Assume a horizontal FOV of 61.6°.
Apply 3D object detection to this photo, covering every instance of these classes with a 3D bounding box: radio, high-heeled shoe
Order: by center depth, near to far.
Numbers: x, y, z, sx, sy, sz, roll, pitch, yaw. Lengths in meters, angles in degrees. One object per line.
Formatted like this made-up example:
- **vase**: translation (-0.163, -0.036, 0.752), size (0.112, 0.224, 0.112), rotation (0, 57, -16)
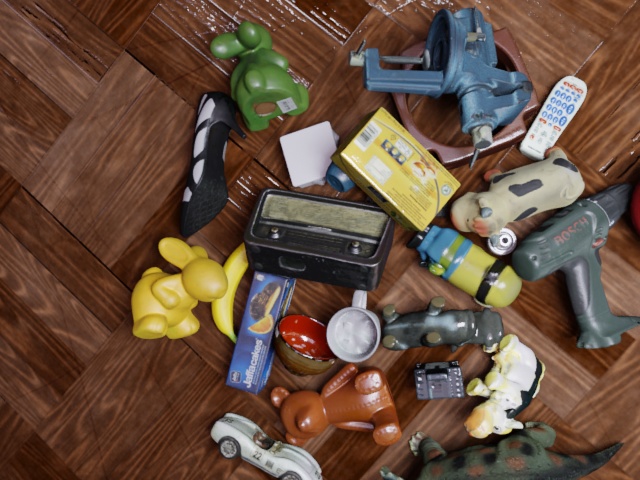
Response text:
- **radio**: translation (-0.002, -0.003, 0.861), size (0.230, 0.073, 0.131), rotation (9, 48, 12)
- **high-heeled shoe**: translation (-0.214, -0.138, 0.946), size (0.145, 0.086, 0.248), rotation (43, 106, 32)

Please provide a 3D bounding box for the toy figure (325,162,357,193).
- **toy figure**: translation (0.071, -0.141, 0.864), size (0.058, 0.064, 0.154), rotation (30, 67, 27)

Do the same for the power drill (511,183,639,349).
- **power drill**: translation (0.411, 0.042, 0.793), size (0.232, 0.086, 0.207), rotation (-22, 94, -14)

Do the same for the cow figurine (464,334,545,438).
- **cow figurine**: translation (0.277, 0.231, 0.802), size (0.098, 0.068, 0.167), rotation (36, 61, -8)

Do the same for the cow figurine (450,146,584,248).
- **cow figurine**: translation (0.291, -0.059, 0.802), size (0.195, 0.127, 0.085), rotation (-19, 115, 11)

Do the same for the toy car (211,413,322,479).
- **toy car**: translation (-0.088, 0.353, 0.894), size (0.202, 0.073, 0.056), rotation (24, 94, 11)

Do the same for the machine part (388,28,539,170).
- **machine part**: translation (0.222, -0.224, 0.851), size (0.201, 0.087, 0.201), rotation (-21, 84, 8)

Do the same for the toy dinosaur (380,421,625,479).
- **toy dinosaur**: translation (0.247, 0.343, 0.771), size (0.405, 0.192, 0.131), rotation (-19, 87, 11)

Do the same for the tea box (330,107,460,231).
- **tea box**: translation (0.111, -0.102, 0.800), size (0.169, 0.068, 0.098), rotation (43, 83, -12)

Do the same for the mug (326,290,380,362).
- **mug**: translation (0.058, 0.133, 0.858), size (0.081, 0.107, 0.109), rotation (0, 85, 11)

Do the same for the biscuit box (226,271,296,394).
- **biscuit box**: translation (-0.100, 0.153, 0.912), size (0.063, 0.059, 0.202), rotation (15, 91, 11)

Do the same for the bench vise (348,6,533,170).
- **bench vise**: translation (0.160, -0.226, 0.749), size (0.241, 0.129, 0.223), rotation (2, 80, -6)

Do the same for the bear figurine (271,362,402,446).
- **bear figurine**: translation (0.018, 0.268, 0.852), size (0.196, 0.132, 0.120), rotation (-17, 90, 4)

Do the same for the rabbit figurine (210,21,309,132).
- **rabbit figurine**: translation (-0.115, -0.292, 0.899), size (0.121, 0.159, 0.170), rotation (-23, 68, 19)

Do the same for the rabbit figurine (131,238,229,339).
- **rabbit figurine**: translation (-0.224, 0.079, 0.912), size (0.173, 0.121, 0.162), rotation (-24, 60, 29)

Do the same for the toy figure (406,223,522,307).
- **toy figure**: translation (0.224, 0.039, 0.838), size (0.180, 0.089, 0.082), rotation (36, 100, 8)

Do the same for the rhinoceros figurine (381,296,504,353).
- **rhinoceros figurine**: translation (0.185, 0.141, 0.835), size (0.190, 0.112, 0.073), rotation (-9, 58, 23)

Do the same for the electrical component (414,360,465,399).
- **electrical component**: translation (0.184, 0.217, 0.824), size (0.075, 0.119, 0.047), rotation (-7, 86, 8)

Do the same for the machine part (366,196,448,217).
- **machine part**: translation (0.141, -0.075, 0.879), size (0.139, 0.039, 0.084), rotation (8, 108, 12)
